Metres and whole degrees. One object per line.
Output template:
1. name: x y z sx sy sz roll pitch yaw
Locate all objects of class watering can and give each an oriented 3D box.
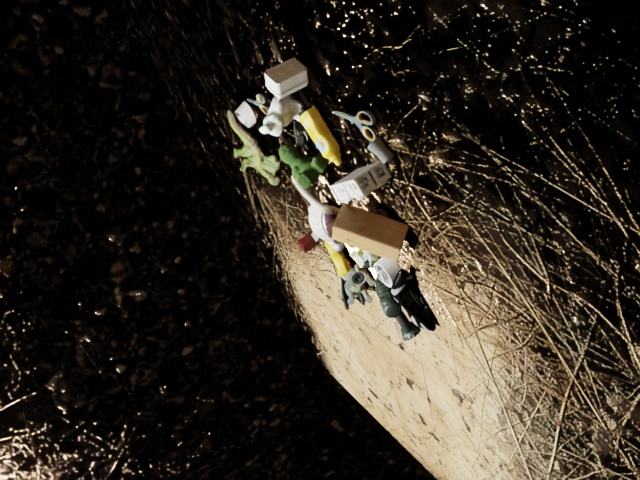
1. watering can: 0.006 -0.098 1.951 0.344 0.105 0.225 60 163 -14

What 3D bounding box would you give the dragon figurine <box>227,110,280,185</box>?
1. dragon figurine: -0.266 -0.383 2.267 0.244 0.124 0.401 23 153 26

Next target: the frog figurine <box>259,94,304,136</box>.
1. frog figurine: -0.140 -0.406 1.687 0.122 0.161 0.137 60 164 -4
